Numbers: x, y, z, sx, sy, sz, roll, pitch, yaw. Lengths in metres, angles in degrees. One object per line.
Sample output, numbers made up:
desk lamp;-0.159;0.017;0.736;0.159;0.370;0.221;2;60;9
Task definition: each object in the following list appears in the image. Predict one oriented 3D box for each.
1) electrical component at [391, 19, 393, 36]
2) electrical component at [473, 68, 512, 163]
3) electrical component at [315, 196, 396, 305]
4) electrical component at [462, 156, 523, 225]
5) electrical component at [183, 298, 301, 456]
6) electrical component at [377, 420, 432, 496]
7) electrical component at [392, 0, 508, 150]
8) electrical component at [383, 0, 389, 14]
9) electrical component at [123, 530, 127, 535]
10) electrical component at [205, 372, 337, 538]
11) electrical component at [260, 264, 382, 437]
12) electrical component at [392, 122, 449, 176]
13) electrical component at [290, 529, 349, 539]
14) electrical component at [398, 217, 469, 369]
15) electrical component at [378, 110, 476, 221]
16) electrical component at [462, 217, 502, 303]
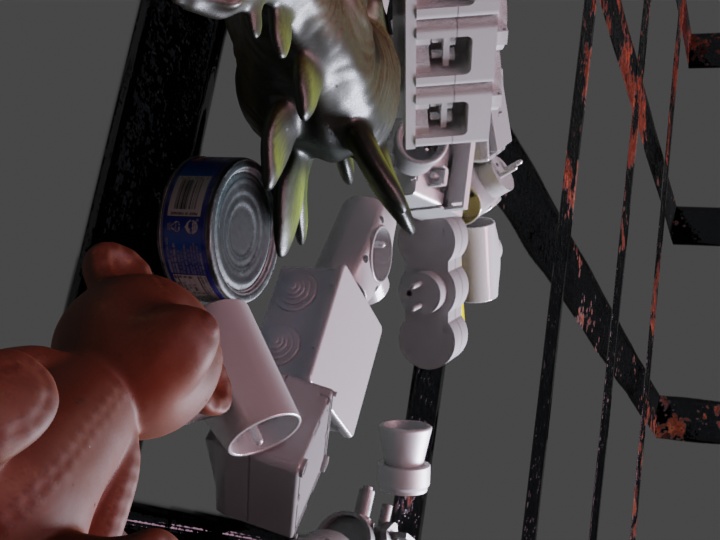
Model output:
electrical component;0.029;-0.159;0.817;0.042;0.064;0.081;-55;141;-46
electrical component;0.105;-0.152;1.004;0.062;0.061;0.096;-38;127;-61
electrical component;0.000;0.000;0.795;0.079;0.044;0.077;71;31;-43
electrical component;0.121;-0.083;1.032;0.044;0.079;0.077;57;32;-8
electrical component;-0.083;0.062;0.586;0.079;0.077;0.043;-12;149;-30
electrical component;0.037;0.157;0.903;0.045;0.045;0.055;-7;100;-67
electrical component;0.054;-0.159;0.653;0.150;0.062;0.089;87;-2;-51
electrical component;0.004;-0.222;0.778;0.079;0.043;0.077;-18;109;-66
electrical component;-0.124;0.147;0.483;0.042;0.081;0.063;-22;142;-43
electrical component;-0.055;0.113;0.652;0.096;0.061;0.061;98;13;-47
electrical component;-0.029;0.054;0.725;0.099;0.048;0.099;61;39;-52
electrical component;0.044;-0.093;0.816;0.046;0.040;0.040;121;-23;-79
electrical component;-0.030;0.207;0.737;0.047;0.055;0.055;4;89;-71
electrical component;0.058;0.018;0.925;0.074;0.052;0.138;-20;111;-65
electrical component;0.055;-0.109;0.884;0.063;0.079;0.121;19;74;-44
electrical component;0.120;-0.016;1.080;0.079;0.043;0.077;-39;128;-61
